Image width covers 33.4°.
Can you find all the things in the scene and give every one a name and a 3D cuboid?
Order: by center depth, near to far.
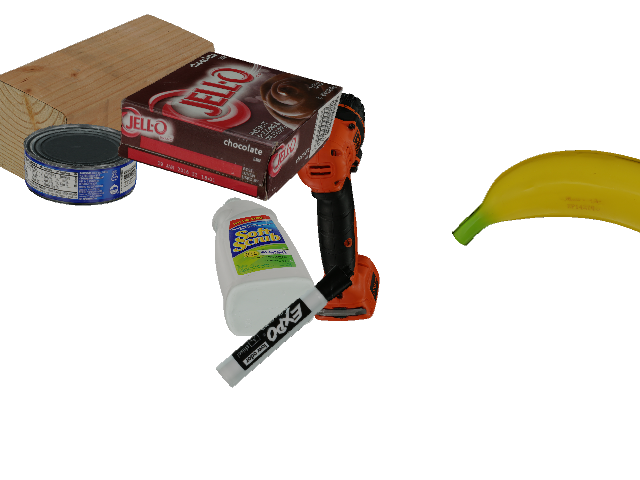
[{"bbox_3d":[0.176,-0.007,0.578,0.198,0.070,0.037,16,17,14],"label":"banana"},{"bbox_3d":[-0.048,-0.068,0.602,0.090,0.039,0.113,18,26,13],"label":"pudding box"},{"bbox_3d":[-0.024,0.060,0.772,0.121,0.020,0.020,-40,5,-5],"label":"marker"},{"bbox_3d":[-0.183,-0.059,0.818,0.086,0.034,0.086,6,26,-3],"label":"tuna can"},{"bbox_3d":[0.019,-0.033,0.997,0.057,0.188,0.184,-3,23,12],"label":"power drill"},{"bbox_3d":[-0.200,-0.132,1.008,0.090,0.091,0.205,27,38,21],"label":"wood block"},{"bbox_3d":[-0.082,0.015,1.218,0.102,0.068,0.251,-7,28,-14],"label":"bleach bottle"}]
